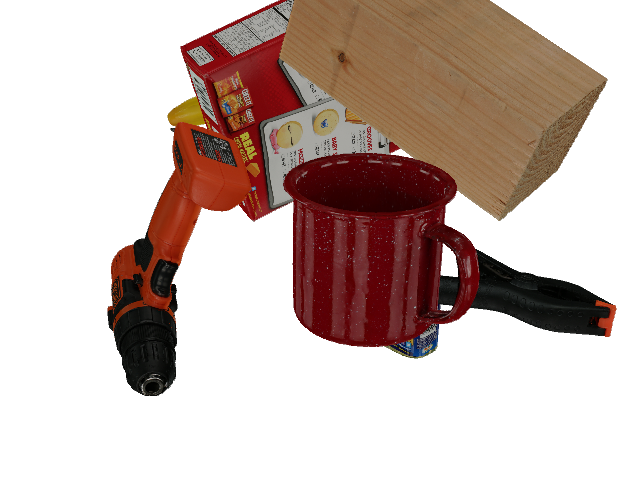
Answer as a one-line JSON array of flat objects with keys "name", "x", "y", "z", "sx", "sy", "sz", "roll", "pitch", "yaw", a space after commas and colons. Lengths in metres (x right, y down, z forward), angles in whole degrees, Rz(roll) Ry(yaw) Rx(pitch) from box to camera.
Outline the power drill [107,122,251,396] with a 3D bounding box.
[{"name": "power drill", "x": -0.122, "y": 0.011, "z": 0.876, "sx": 0.057, "sy": 0.188, "sz": 0.184, "roll": 18, "pitch": 26, "yaw": -26}]

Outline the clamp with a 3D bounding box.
[{"name": "clamp", "x": 0.179, "y": 0.045, "z": 0.959, "sx": 0.171, "sy": 0.039, "sz": 0.120, "roll": 15, "pitch": 27, "yaw": 15}]

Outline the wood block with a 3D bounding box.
[{"name": "wood block", "x": 0.082, "y": -0.122, "z": 0.757, "sx": 0.206, "sy": 0.091, "sz": 0.090, "roll": 39, "pitch": 49, "yaw": 18}]

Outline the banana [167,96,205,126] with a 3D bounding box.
[{"name": "banana", "x": -0.073, "y": -0.148, "z": 1.203, "sx": 0.198, "sy": 0.037, "sz": 0.069, "roll": 8, "pitch": 42, "yaw": 17}]

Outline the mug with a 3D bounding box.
[{"name": "mug", "x": 0.035, "y": 0.009, "z": 0.580, "sx": 0.117, "sy": 0.081, "sz": 0.093, "roll": 19, "pitch": 30, "yaw": 35}]

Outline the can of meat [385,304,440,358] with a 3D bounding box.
[{"name": "can of meat", "x": 0.094, "y": 0.081, "z": 1.255, "sx": 0.102, "sy": 0.084, "sz": 0.057, "roll": 25, "pitch": 37, "yaw": 37}]

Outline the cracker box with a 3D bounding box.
[{"name": "cracker box", "x": 0.000, "y": -0.137, "z": 0.946, "sx": 0.213, "sy": 0.164, "sz": 0.072, "roll": -28, "pitch": 43, "yaw": -12}]
